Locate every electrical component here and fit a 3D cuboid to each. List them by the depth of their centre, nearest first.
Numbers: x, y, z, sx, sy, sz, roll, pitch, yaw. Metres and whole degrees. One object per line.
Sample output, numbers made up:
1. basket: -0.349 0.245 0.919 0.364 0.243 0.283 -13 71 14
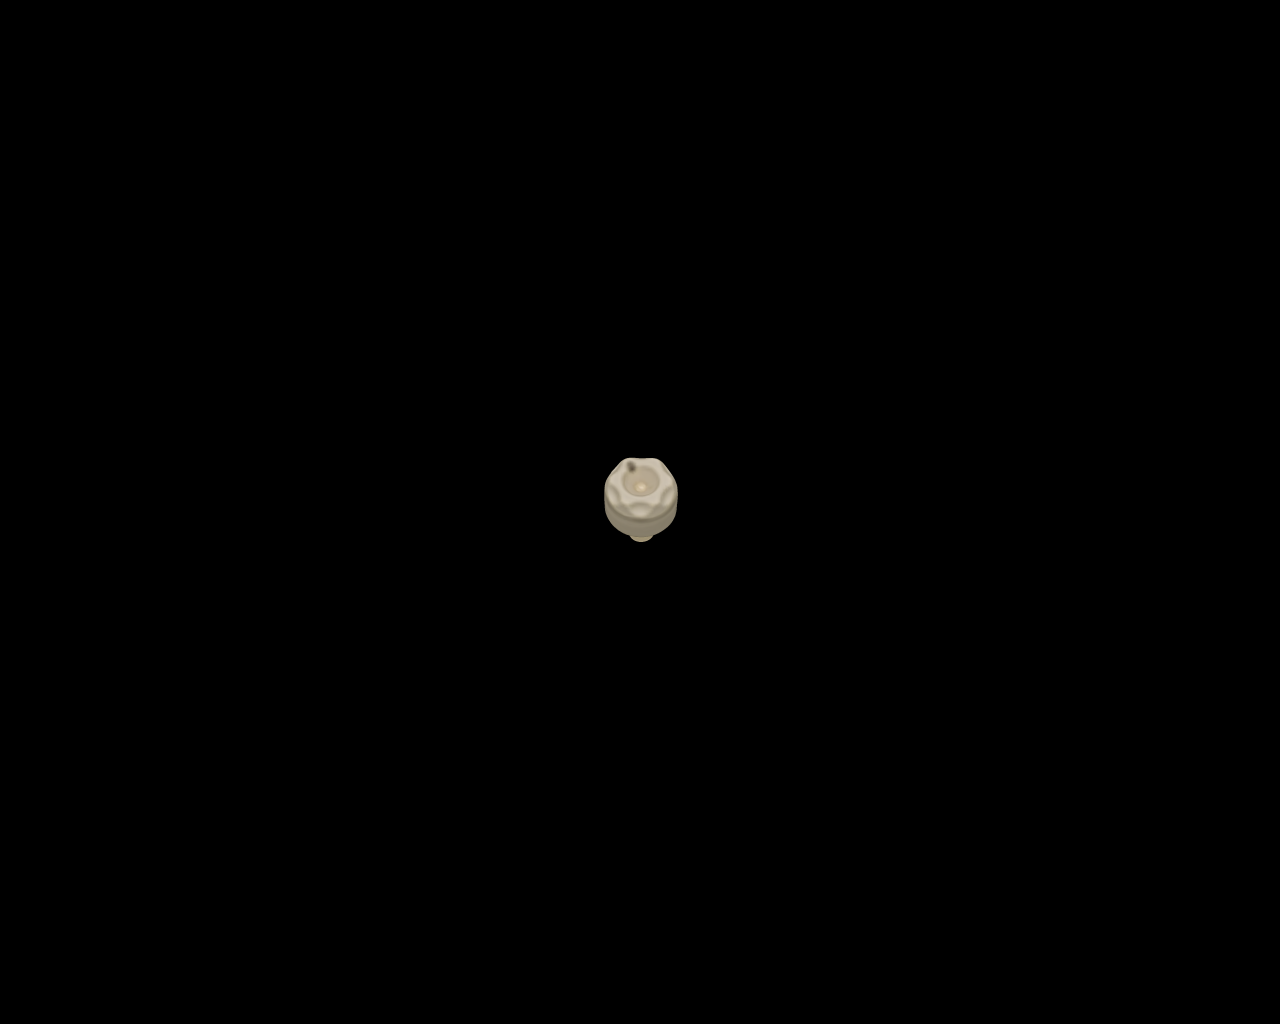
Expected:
1. electrical component: 0.001 -0.003 0.650 0.043 0.043 0.062 0 -33 0
